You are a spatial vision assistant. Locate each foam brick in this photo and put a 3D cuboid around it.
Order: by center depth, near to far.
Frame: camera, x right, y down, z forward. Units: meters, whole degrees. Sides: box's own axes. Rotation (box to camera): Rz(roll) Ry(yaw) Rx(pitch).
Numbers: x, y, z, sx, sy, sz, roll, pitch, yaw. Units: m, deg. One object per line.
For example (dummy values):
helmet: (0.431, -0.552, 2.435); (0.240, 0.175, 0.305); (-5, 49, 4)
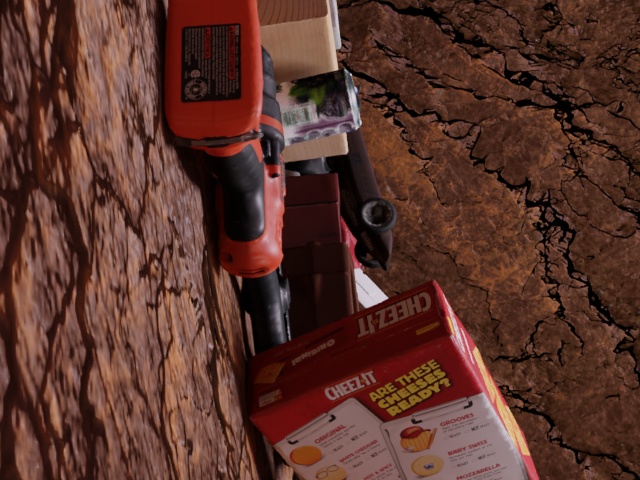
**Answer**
foam brick: (-0.019, -0.028, 1.044); (0.051, 0.078, 0.053); (-92, 177, -52)

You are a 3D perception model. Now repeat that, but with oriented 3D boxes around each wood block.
wood block: (-0.030, -0.167, 0.995); (0.206, 0.091, 0.090); (77, 7, -60)

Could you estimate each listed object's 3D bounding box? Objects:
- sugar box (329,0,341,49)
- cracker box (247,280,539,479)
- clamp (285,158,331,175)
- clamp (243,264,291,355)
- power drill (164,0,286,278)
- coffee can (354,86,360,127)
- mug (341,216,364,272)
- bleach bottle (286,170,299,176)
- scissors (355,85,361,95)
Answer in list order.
sugar box: (-0.028, -0.298, 1.246); (0.048, 0.093, 0.176); (74, 11, -64)
cracker box: (0.062, 0.147, 0.848); (0.213, 0.164, 0.072); (57, 14, -38)
clamp: (0.000, -0.106, 1.208); (0.210, 0.036, 0.164); (57, 45, -54)
clamp: (-0.043, 0.034, 0.858); (0.120, 0.039, 0.171); (-82, 170, -54)
power drill: (-0.055, -0.088, 0.700); (0.187, 0.057, 0.184); (75, 9, -67)
coffee can: (0.005, -0.124, 1.395); (0.103, 0.103, 0.140); (-16, 100, -86)
mug: (-0.008, 0.001, 1.187); (0.117, 0.093, 0.081); (52, -1, 18)
bleach bottle: (-0.019, -0.103, 1.294); (0.102, 0.068, 0.251); (-73, 159, -65)
scissors: (0.005, -0.158, 1.500); (0.202, 0.016, 0.096); (-65, -148, 34)
